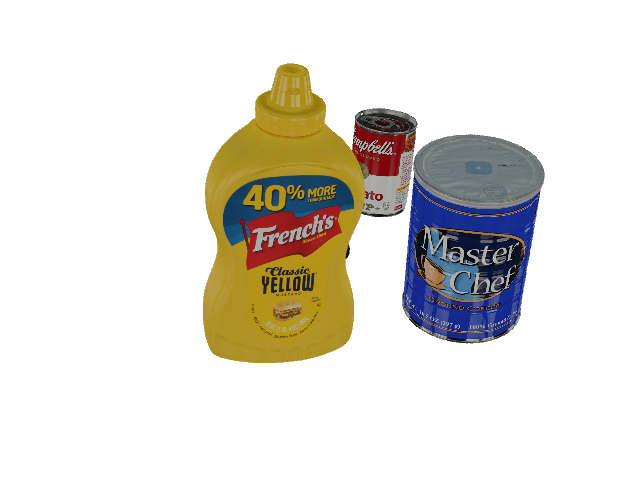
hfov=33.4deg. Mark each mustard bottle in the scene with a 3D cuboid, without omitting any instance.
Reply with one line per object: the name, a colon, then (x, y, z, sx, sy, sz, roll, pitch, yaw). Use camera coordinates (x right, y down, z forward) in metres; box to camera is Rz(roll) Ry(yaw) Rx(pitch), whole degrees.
mustard bottle: (-0.022, -0.016, 0.651, 0.096, 0.192, 0.058, -2, 32, -11)

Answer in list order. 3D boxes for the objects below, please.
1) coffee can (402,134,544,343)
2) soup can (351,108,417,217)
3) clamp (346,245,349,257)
coffee can: (0.123, -0.002, 0.878, 0.103, 0.140, 0.103, 1, 35, -1)
soup can: (0.066, -0.085, 1.171, 0.068, 0.102, 0.068, 4, 29, -3)
clamp: (-0.049, 0.027, 0.998, 0.120, 0.039, 0.171, 1, 17, 16)
